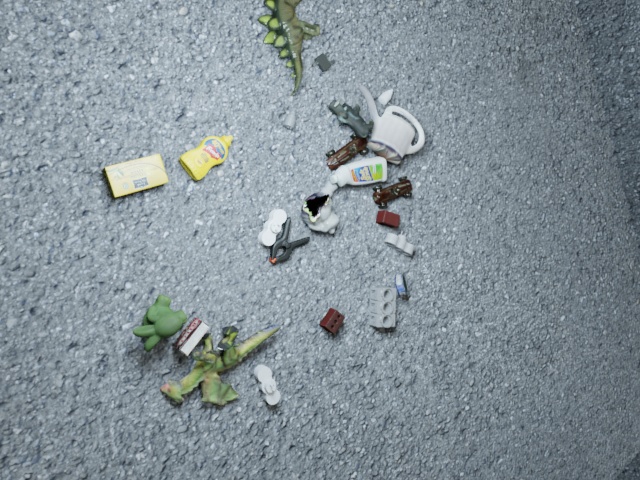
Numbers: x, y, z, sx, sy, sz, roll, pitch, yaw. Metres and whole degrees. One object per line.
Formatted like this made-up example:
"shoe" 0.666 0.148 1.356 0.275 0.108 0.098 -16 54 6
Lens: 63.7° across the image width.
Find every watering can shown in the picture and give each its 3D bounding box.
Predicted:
"watering can" 0.259 -0.441 2.038 0.346 0.103 0.227 31 77 -15

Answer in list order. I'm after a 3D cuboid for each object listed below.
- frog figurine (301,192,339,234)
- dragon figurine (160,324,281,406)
"frog figurine" 0.006 -0.095 1.895 0.157 0.123 0.139 48 53 -59
"dragon figurine" -0.313 0.425 1.696 0.412 0.123 0.239 -7 109 -28
